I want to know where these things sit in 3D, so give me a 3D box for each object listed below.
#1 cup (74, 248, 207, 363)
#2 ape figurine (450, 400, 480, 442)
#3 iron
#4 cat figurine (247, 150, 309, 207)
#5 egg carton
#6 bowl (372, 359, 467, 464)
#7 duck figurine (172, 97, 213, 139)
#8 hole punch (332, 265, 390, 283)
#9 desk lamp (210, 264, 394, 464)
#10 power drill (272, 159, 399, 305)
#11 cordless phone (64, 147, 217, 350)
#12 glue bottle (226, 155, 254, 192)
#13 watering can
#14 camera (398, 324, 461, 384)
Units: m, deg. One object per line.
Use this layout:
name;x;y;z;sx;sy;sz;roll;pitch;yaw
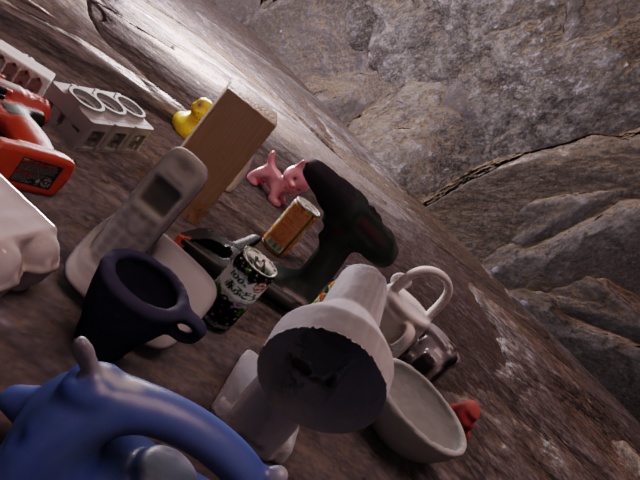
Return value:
cup;-0.176;0.078;0.544;0.118;0.095;0.091;38;17;-12
ape figurine;0.209;0.284;0.891;0.078;0.092;0.076;38;17;-12
iron;-0.102;0.171;0.401;0.259;0.141;0.118;36;18;-20
cat figurine;-0.073;-0.138;1.243;0.128;0.117;0.067;43;17;2
egg carton;-0.311;-0.012;0.508;0.150;0.069;0.107;43;17;2
bowl;0.121;0.251;0.806;0.168;0.074;0.167;38;18;-14
duck figurine;-0.254;-0.259;1.194;0.078;0.086;0.104;35;18;-22
hole punch;0.093;0.091;1.103;0.109;0.091;0.101;32;20;-29
desk lamp;-0.013;0.125;0.583;0.118;0.213;0.203;40;17;-6
power drill;0.009;0.003;0.930;0.230;0.208;0.075;32;20;-30
cordless phone;-0.157;0.009;0.596;0.148;0.185;0.094;40;17;-6
glue bottle;-0.148;-0.176;1.079;0.078;0.173;0.037;36;18;-18
watering can;0.136;0.116;0.962;0.101;0.194;0.172;29;21;-36
camera;0.180;0.188;1.042;0.136;0.100;0.144;49;19;23
